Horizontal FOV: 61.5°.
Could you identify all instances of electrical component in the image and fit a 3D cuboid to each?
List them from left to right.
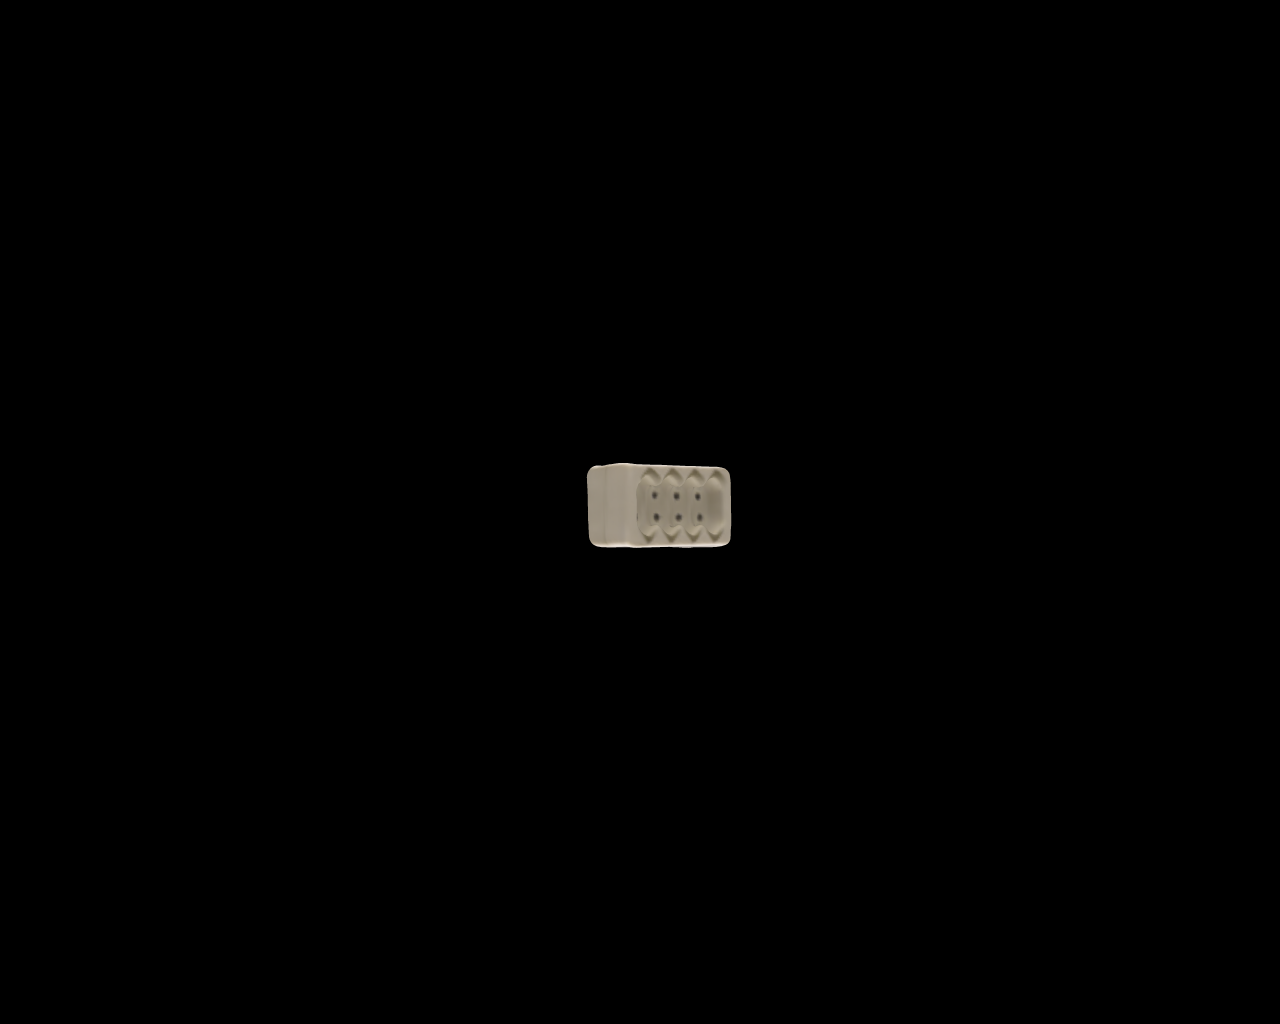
[{"bbox_3d":[0.001,-0.003,0.650,0.083,0.047,0.075,2,-2,-40],"label":"electrical component"}]
